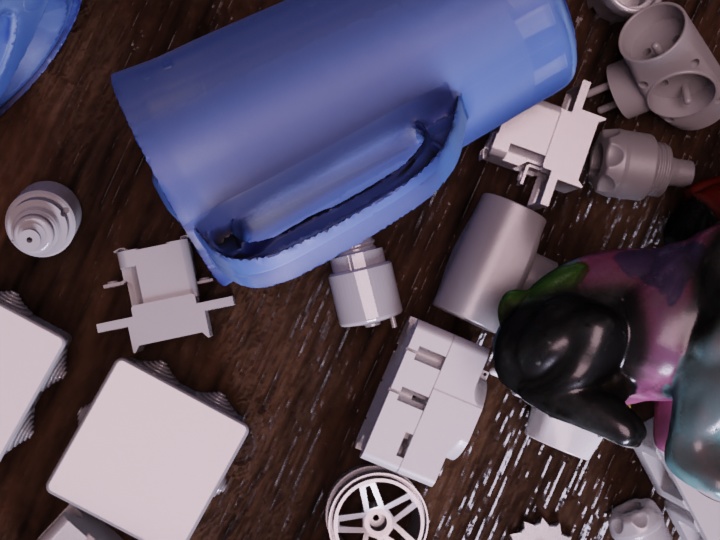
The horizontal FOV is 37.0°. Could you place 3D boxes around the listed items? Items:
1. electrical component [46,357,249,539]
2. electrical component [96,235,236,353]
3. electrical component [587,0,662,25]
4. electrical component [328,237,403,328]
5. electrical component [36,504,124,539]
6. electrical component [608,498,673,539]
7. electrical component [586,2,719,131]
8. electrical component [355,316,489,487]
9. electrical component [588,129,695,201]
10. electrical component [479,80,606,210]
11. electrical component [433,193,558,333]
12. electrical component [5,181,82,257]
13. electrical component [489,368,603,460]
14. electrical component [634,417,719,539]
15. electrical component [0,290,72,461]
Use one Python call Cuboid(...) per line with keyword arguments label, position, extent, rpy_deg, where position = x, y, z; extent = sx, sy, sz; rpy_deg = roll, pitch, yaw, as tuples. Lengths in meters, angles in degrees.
Cuboid(label="electrical component", position=(-0.125, 0.109, 0.646), extent=(0.100, 0.048, 0.099), rpy_deg=(29, 87, -5))
Cuboid(label="electrical component", position=(-0.118, 0.014, 0.650), extent=(0.081, 0.042, 0.063), rpy_deg=(-11, 90, -6))
Cuboid(label="electrical component", position=(0.166, -0.176, 0.675), extent=(0.040, 0.046, 0.040), rpy_deg=(0, 90, -5))
Cuboid(label="electrical component", position=(0.000, 0.000, 0.662), extent=(0.040, 0.040, 0.078), rpy_deg=(-13, 92, -6))
Cuboid(label="electrical component", position=(-0.160, 0.191, 0.642), extent=(0.089, 0.050, 0.055), rpy_deg=(43, 86, -4))
Cuboid(label="electrical component", position=(0.184, 0.178, 0.685), extent=(0.035, 0.035, 0.061), rpy_deg=(-25, 95, -5))
Cuboid(label="electrical component", position=(0.180, -0.118, 0.669), extent=(0.079, 0.077, 0.044), rpy_deg=(-20, 52, 30))
Cuboid(label="electrical component", position=(0.041, 0.081, 0.662), extent=(0.056, 0.050, 0.089), rpy_deg=(23, 89, -5))
Cuboid(label="electrical component", position=(0.179, -0.065, 0.679), extent=(0.062, 0.043, 0.043), rpy_deg=(8, 90, -7))
Cuboid(label="electrical component", position=(0.112, -0.081, 0.673), extent=(0.064, 0.042, 0.081), rpy_deg=(19, 88, -2))
Cuboid(label="electrical component", position=(0.097, 0.003, 0.670), extent=(0.079, 0.044, 0.077), rpy_deg=(25, 88, -6))
Cuboid(label="electrical component", position=(-0.187, -0.027, 0.628), extent=(0.040, 0.078, 0.040), rpy_deg=(-2, 106, -7))
Cuboid(label="electrical component", position=(0.121, 0.068, 0.673), extent=(0.079, 0.043, 0.077), rpy_deg=(22, 88, -5))
Cuboid(label="electrical component", position=(0.247, 0.149, 0.677), extent=(0.089, 0.062, 0.150), rpy_deg=(-29, 93, -5))
Cuboid(label="electrical component", position=(-0.230, 0.057, 0.635), extent=(0.100, 0.048, 0.099), rpy_deg=(29, 87, -5))
